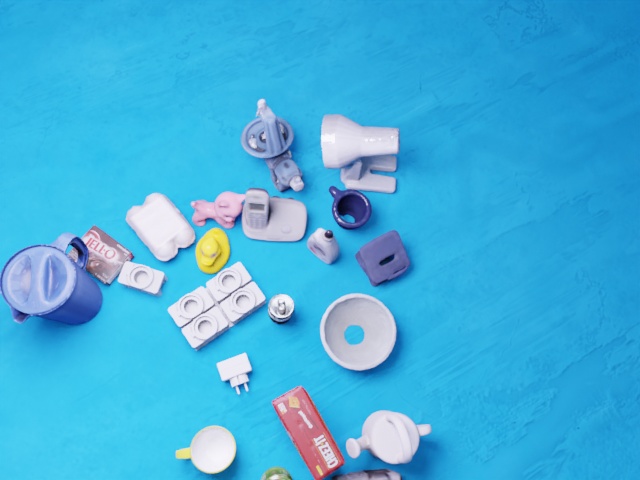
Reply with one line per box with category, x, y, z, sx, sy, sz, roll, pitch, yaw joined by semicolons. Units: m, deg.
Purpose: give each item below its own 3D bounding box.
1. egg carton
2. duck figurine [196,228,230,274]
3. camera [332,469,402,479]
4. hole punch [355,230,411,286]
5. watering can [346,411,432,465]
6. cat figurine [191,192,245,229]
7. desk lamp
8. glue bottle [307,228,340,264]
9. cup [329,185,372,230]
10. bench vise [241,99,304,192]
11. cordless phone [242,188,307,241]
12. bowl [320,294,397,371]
egg carton;-0.357;-0.031;1.292;0.107;0.069;0.150;-40;82;-14
duck figurine;-0.242;0.018;1.282;0.077;0.086;0.104;14;74;-2
camera;0.102;0.545;1.166;0.143;0.101;0.137;-3;75;-7
hole punch;0.149;0.042;1.313;0.109;0.091;0.101;-28;79;-12
watering can;0.142;0.405;1.160;0.173;0.194;0.101;-33;80;-13
cat figurine;-0.228;-0.074;1.292;0.128;0.117;0.067;3;74;-5
desk lamp;0.095;-0.200;1.310;0.203;0.213;0.118;5;74;-4
glue bottle;0.012;0.005;1.266;0.078;0.173;0.037;37;75;5
cup;0.059;-0.069;1.332;0.092;0.095;0.117;-42;82;-14
bench vise;-0.091;-0.218;1.292;0.207;0.219;0.121;40;75;6
cordless phone;-0.100;-0.063;1.267;0.147;0.185;0.094;1;75;-5
bowl;0.080;0.206;1.270;0.167;0.074;0.167;2;75;-5
